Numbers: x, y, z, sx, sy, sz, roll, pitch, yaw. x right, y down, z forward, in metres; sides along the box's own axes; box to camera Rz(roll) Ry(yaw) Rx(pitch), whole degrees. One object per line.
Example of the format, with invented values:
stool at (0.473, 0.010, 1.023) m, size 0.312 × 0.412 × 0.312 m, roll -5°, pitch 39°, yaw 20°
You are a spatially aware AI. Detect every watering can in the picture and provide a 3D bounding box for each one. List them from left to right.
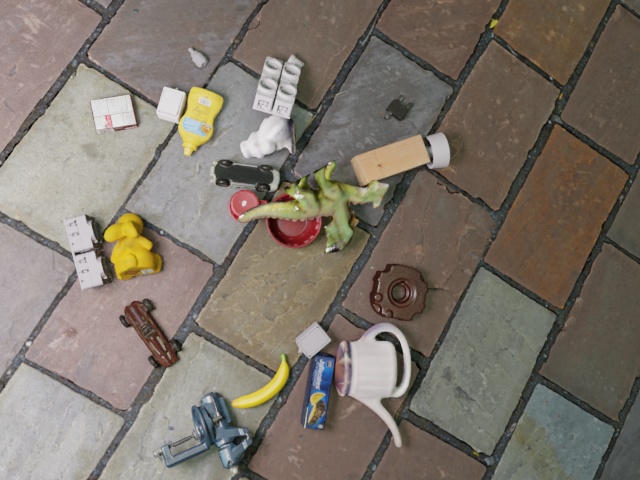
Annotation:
watering can at (0.150, 0.410, 1.462) m, size 0.224 × 0.103 × 0.350 m, roll 4°, pitch 84°, yaw -10°

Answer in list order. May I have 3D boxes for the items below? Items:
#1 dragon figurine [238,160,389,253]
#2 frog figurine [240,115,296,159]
dragon figurine at (0.004, -0.072, 1.433) m, size 0.411 × 0.122 × 0.241 m, roll -32°, pitch 100°, yaw -6°
frog figurine at (-0.149, -0.296, 1.471) m, size 0.159 × 0.120 × 0.141 m, roll -3°, pitch 53°, yaw -2°
